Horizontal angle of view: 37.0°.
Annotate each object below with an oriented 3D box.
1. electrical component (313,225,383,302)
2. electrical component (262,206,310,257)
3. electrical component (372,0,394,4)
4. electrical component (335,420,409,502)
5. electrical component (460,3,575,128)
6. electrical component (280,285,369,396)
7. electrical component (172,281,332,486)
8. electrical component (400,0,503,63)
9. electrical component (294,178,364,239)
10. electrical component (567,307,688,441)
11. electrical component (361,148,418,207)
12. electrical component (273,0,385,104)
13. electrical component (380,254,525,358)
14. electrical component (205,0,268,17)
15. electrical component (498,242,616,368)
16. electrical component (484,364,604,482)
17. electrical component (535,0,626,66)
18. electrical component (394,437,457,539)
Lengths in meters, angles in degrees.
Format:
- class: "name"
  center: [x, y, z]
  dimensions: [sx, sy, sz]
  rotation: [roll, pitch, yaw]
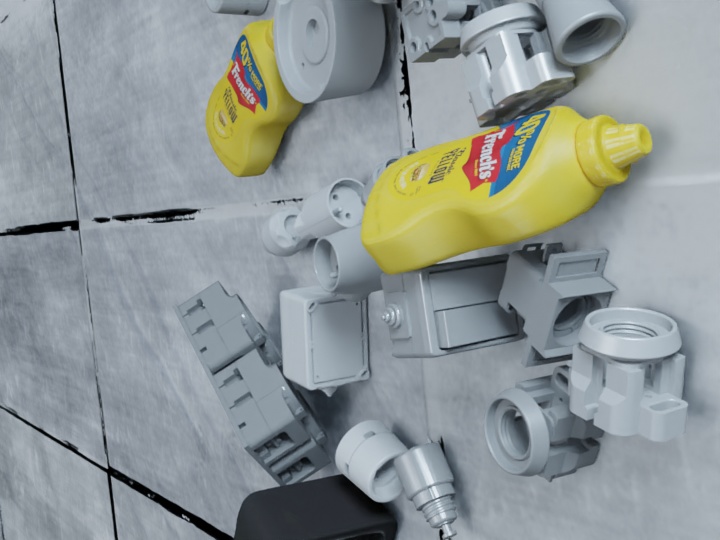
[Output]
- class: "electrical component"
  center: [0.000, 0.000, 0.864]
  dimensions: [0.079, 0.077, 0.043]
  rotation: [-54, 51, 51]
- class: "electrical component"
  center: [-0.074, -0.033, 1.021]
  dimensions: [0.062, 0.043, 0.043]
  rotation: [-33, 68, 59]
- class: "electrical component"
  center: [0.018, -0.233, 0.811]
  dimensions: [0.048, 0.048, 0.062]
  rotation: [42, 139, 49]
- class: "electrical component"
  center: [0.015, 0.161, 0.902]
  dimensions: [0.047, 0.055, 0.055]
  rotation: [37, 128, 48]
- class: "electrical component"
  center: [0.096, -0.132, 0.682]
  dimensions: [0.078, 0.058, 0.057]
  rotation: [-31, 73, 59]
- class: "electrical component"
  center: [-0.033, 0.063, 0.954]
  dimensions: [0.061, 0.062, 0.096]
  rotation: [16, 111, 59]
- class: "electrical component"
  center: [-0.101, 0.107, 1.035]
  dimensions: [0.186, 0.060, 0.105]
  rotation: [55, 177, 39]
- class: "electrical component"
  center: [0.065, -0.166, 0.730]
  dimensions: [0.066, 0.055, 0.048]
  rotation: [-25, 75, 59]
- class: "electrical component"
  center: [-0.027, -0.049, 0.934]
  dimensions: [0.081, 0.043, 0.043]
  rotation: [-21, 79, 60]
- class: "electrical component"
  center: [0.155, 0.057, 0.624]
  dimensions: [0.078, 0.058, 0.057]
  rotation: [28, 123, 55]
- class: "electrical component"
  center: [0.029, -0.067, 0.831]
  dimensions: [0.043, 0.043, 0.062]
  rotation: [64, 144, 29]
- class: "electrical component"
  center: [-0.020, -0.190, 0.869]
  dimensions: [0.108, 0.060, 0.108]
  rotation: [22, 116, 57]
- class: "electrical component"
  center: [0.061, 0.026, 0.742]
  dimensions: [0.061, 0.096, 0.061]
  rotation: [-9, 90, 61]
- class: "electrical component"
  center: [-0.121, -0.274, 1.041]
  dimensions: [0.055, 0.047, 0.055]
  rotation: [22, 116, 57]
- class: "electrical component"
  center: [0.123, 0.018, 0.688]
  dimensions: [0.063, 0.042, 0.081]
  rotation: [49, 136, 49]
- class: "electrical component"
  center: [0.118, 0.102, 0.700]
  dimensions: [0.058, 0.057, 0.078]
  rotation: [43, 132, 49]
- class: "electrical component"
  center: [0.125, -0.160, 0.641]
  dimensions: [0.044, 0.044, 0.065]
  rotation: [-59, 43, 49]
- class: "electrical component"
  center: [0.056, 0.172, 0.845]
  dimensions: [0.040, 0.040, 0.078]
  rotation: [-55, 51, 51]
